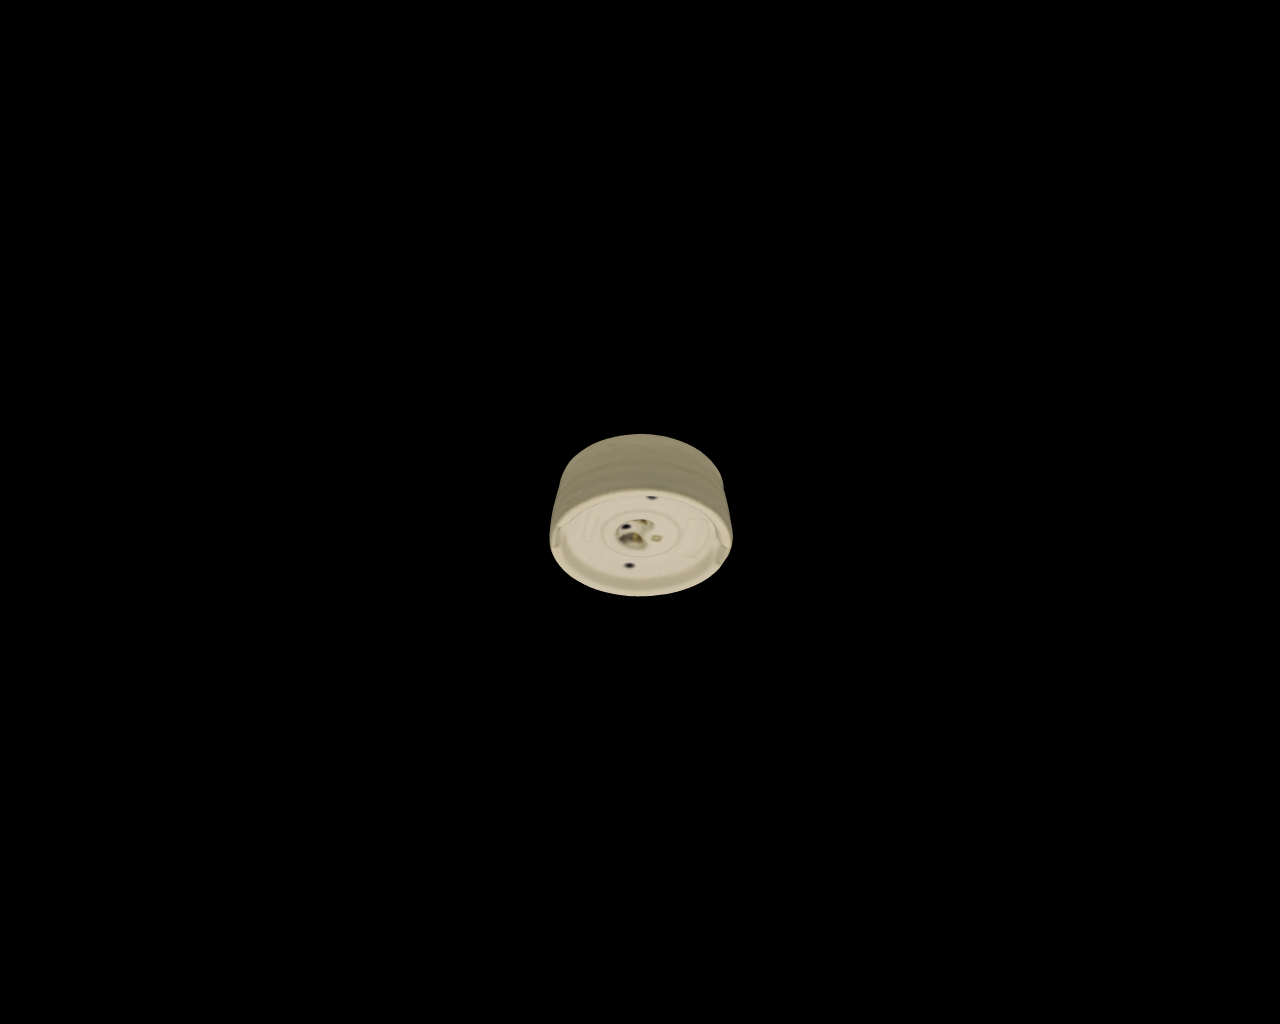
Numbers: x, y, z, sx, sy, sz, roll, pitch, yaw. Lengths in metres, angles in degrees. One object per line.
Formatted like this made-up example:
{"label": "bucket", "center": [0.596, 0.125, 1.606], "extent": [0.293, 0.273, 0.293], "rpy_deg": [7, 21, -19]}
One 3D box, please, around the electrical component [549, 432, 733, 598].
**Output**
{"label": "electrical component", "center": [0.001, -0.003, 0.650], "extent": [0.108, 0.060, 0.108], "rpy_deg": [0, -38, 0]}
